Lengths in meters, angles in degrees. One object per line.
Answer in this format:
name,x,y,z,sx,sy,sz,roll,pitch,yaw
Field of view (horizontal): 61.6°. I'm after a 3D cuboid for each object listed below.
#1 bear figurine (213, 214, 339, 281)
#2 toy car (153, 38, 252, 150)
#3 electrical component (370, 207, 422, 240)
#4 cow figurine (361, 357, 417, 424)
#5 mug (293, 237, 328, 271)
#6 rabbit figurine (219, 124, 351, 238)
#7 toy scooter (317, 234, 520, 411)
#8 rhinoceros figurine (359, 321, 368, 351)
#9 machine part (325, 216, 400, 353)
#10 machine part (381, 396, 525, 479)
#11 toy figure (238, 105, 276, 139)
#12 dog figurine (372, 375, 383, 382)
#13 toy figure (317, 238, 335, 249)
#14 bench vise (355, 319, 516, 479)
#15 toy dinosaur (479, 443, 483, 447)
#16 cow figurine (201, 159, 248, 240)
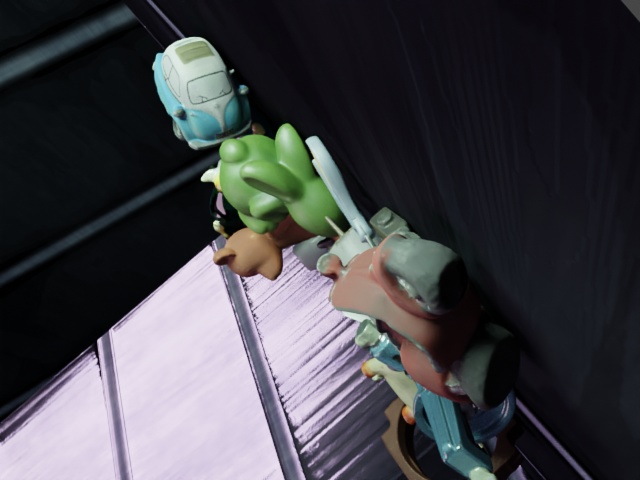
bear figurine,-0.047,0.006,0.793,0.132,0.196,0.120,48,176,14
toy car,-0.157,-0.208,0.705,0.162,0.109,0.103,61,159,18
electrical component,0.070,0.001,0.466,0.063,0.021,0.094,50,179,-29
cow figurine,0.168,0.211,0.772,0.195,0.127,0.085,49,-141,-3
mug,-0.002,-0.003,0.967,0.109,0.107,0.081,48,178,-28
rabbit figurine,-0.033,-0.071,0.660,0.170,0.121,0.159,28,161,29
toy scooter,0.068,0.056,0.414,0.135,0.075,0.183,11,148,46
rhinoceros figurine,0.098,0.128,1.036,0.073,0.112,0.190,41,147,54
machine part,0.084,0.061,0.550,0.243,0.079,0.079,50,179,20
machine part,0.225,0.332,0.917,0.087,0.201,0.202,47,180,-45
toy figure,-0.078,-0.136,0.803,0.154,0.058,0.064,48,-162,-12
dog figurine,0.202,0.210,0.899,0.191,0.121,0.172,29,-141,1
toy figure,0.073,0.062,0.906,0.180,0.082,0.089,56,151,-9
bench vise,0.142,0.178,0.619,0.223,0.129,0.241,42,-161,-17
toy dinosaur,0.268,0.318,1.255,0.192,0.131,0.405,50,-175,-21
cow figurine,-0.130,-0.069,0.778,0.068,0.098,0.167,29,157,13
